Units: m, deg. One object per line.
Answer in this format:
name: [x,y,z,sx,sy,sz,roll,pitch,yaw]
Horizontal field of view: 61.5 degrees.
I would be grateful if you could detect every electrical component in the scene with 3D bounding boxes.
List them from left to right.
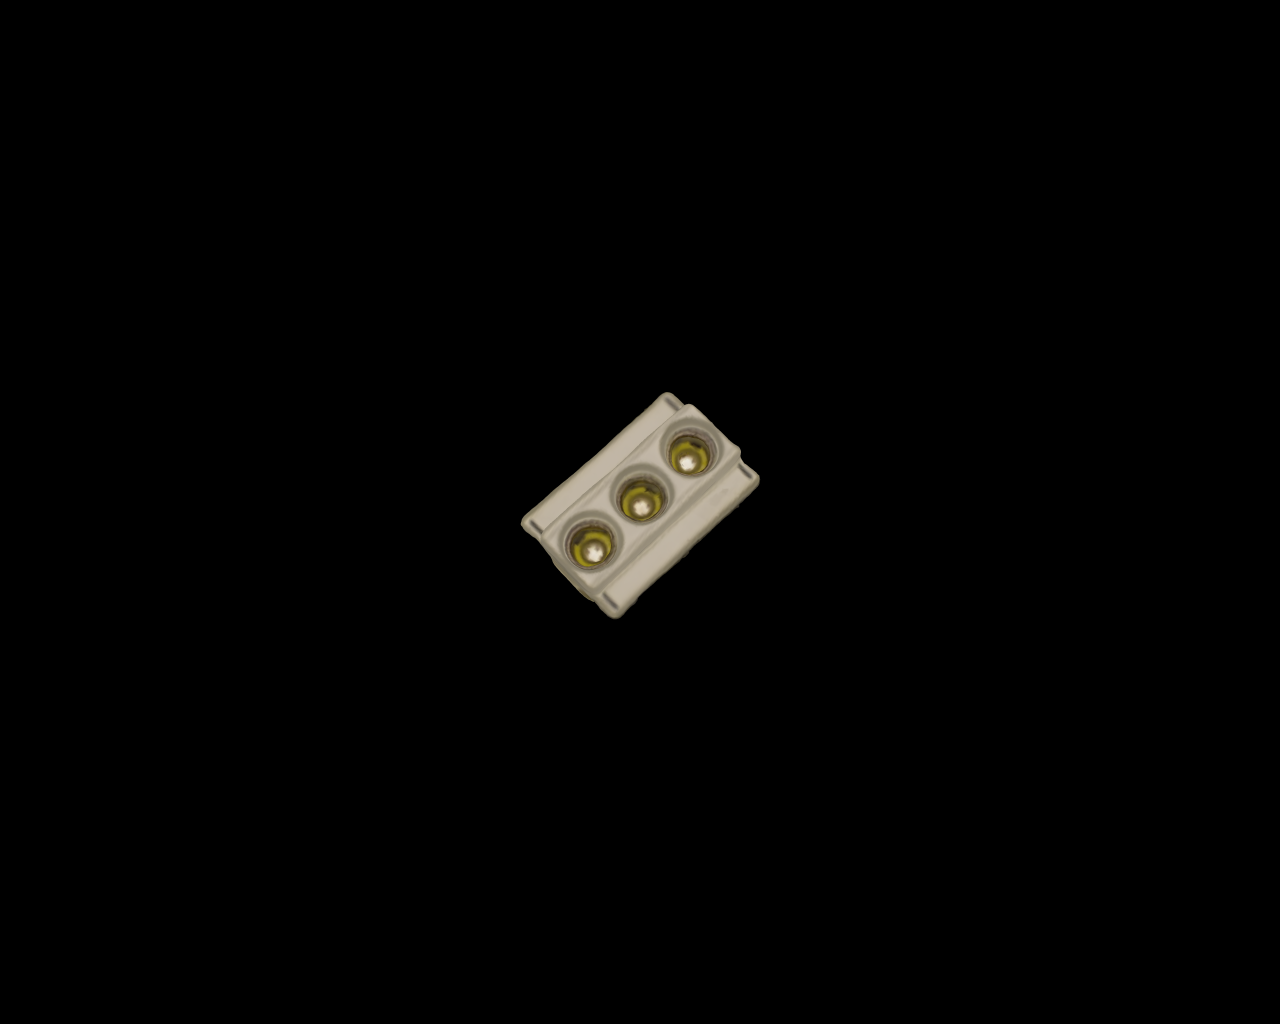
electrical component: [0.001,-0.003,0.650,0.121,0.079,0.063,-43,-12,-11]
